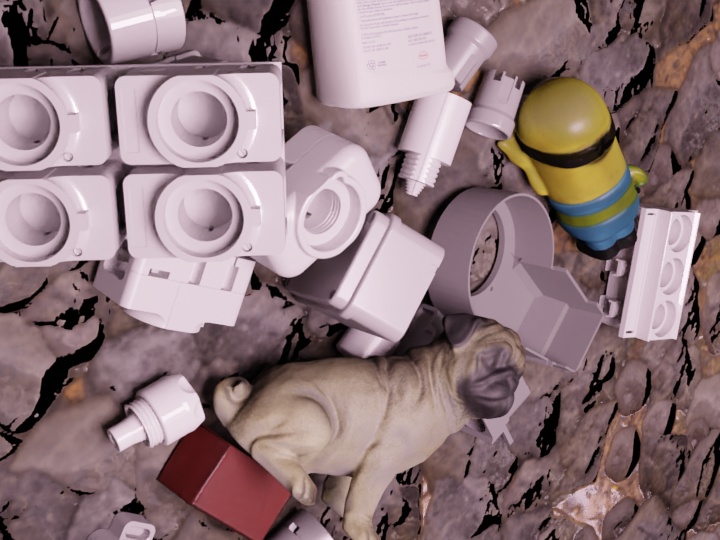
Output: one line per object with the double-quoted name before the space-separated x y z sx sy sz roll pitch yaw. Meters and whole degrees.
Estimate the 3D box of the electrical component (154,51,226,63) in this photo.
"electrical component" -0.122 -0.086 0.694 0.100 0.048 0.099 -26 119 -31

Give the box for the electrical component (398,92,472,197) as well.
"electrical component" 0.053 -0.096 0.832 0.043 0.043 0.081 17 92 -40

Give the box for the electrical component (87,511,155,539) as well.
"electrical component" -0.161 0.217 0.747 0.058 0.057 0.078 24 88 -40

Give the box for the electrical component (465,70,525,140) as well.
"electrical component" 0.110 -0.133 0.869 0.040 0.040 0.046 25 82 -40

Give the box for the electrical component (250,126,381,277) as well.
"electrical component" -0.036 -0.044 0.709 0.095 0.059 0.053 -43 135 -18

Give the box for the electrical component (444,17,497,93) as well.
"electrical component" 0.078 -0.166 0.834 0.040 0.040 0.046 37 86 -39

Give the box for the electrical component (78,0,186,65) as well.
"electrical component" -0.140 -0.155 0.657 0.047 0.055 0.055 -24 117 -27

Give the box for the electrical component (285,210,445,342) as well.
"electrical component" 0.000 0.000 0.770 0.057 0.113 0.078 30 83 -22

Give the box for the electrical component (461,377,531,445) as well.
"electrical component" 0.113 0.110 0.941 0.064 0.042 0.081 -43 125 -23

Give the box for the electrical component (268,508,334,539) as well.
"electrical component" -0.047 0.223 0.842 0.047 0.055 0.055 -38 123 -19

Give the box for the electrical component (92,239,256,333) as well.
"electrical component" -0.124 0.006 0.715 0.089 0.050 0.055 13 99 -42

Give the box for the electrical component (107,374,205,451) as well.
"electrical component" -0.142 0.101 0.738 0.062 0.043 0.043 -29 119 -27

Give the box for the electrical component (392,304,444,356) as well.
"electrical component" 0.050 0.076 0.872 0.078 0.058 0.057 -52 125 -13

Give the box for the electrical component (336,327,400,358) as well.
"electrical component" 0.015 0.046 0.846 0.078 0.040 0.040 -54 128 -12

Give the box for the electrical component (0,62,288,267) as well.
"electrical component" -0.137 -0.062 0.620 0.186 0.060 0.105 -2 107 -2

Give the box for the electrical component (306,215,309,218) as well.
"electrical component" -0.058 -0.048 0.762 0.044 0.044 0.065 -49 132 -16

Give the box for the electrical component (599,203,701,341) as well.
"electrical component" 0.272 0.000 1.019 0.079 0.063 0.121 -1 103 -38
